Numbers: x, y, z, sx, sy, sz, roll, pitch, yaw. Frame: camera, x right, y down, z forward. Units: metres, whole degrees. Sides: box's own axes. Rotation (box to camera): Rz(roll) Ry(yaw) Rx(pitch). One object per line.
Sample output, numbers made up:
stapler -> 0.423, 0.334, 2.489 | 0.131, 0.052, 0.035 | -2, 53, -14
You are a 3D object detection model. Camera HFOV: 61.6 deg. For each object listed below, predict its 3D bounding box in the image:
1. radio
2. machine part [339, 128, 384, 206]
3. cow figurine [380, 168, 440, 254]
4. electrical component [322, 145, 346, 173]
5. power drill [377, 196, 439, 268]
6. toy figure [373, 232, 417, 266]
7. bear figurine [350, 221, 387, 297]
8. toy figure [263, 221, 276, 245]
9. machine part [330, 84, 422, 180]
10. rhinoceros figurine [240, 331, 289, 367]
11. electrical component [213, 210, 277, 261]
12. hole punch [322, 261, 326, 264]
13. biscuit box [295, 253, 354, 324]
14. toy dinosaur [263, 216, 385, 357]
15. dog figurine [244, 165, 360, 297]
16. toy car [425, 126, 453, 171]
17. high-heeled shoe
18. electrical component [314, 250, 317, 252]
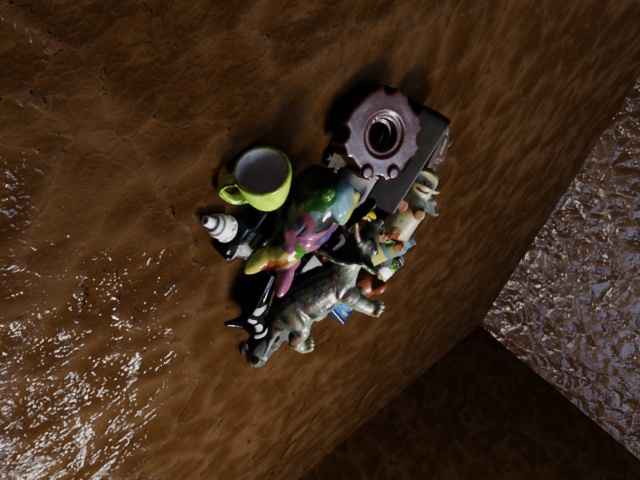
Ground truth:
radio -> 0.185, -0.179, 1.158 | 0.229, 0.073, 0.131 | -58, -175, 21
machine part -> 0.078, -0.130, 1.118 | 0.079, 0.079, 0.243 | -4, 131, -54
cow figurine -> 0.211, -0.078, 1.235 | 0.194, 0.085, 0.127 | -63, 177, 27
electrical component -> 0.033, -0.165, 1.064 | 0.063, 0.021, 0.094 | -12, 137, -49
power drill -> 0.228, -0.037, 1.484 | 0.207, 0.086, 0.231 | -37, 150, -5
toy figure -> 0.152, 0.018, 1.348 | 0.180, 0.089, 0.082 | -17, 122, 19
bear figurine -> 0.093, 0.054, 1.244 | 0.120, 0.196, 0.131 | -27, 155, 17
toy figure -> -0.067, -0.007, 1.092 | 0.064, 0.058, 0.154 | -58, 148, 7
machine part -> 0.108, -0.199, 1.007 | 0.179, 0.056, 0.179 | -8, 108, -24
rhinoceros figurine -> -0.111, 0.243, 1.346 | 0.190, 0.073, 0.112 | -45, 152, -5
electrical component -> -0.133, -0.018, 0.986 | 0.119, 0.048, 0.075 | -57, 153, 16
hole punch -> -0.018, 0.117, 1.324 | 0.142, 0.092, 0.115 | -27, 118, -31
biscuit box -> 0.004, 0.111, 1.244 | 0.059, 0.063, 0.202 | -52, 126, -20
toy dinosaur -> -0.018, 0.115, 1.094 | 0.405, 0.131, 0.192 | -36, 122, 15
dog figurine -> -0.038, -0.010, 0.941 | 0.219, 0.108, 0.191 | -56, -172, -9
toy car -> 0.276, -0.197, 1.319 | 0.202, 0.053, 0.089 | -62, 151, -3
high-heeled shoe -> -0.109, 0.144, 1.178 | 0.145, 0.086, 0.248 | 7, 142, -35
electrical component -> -0.001, -0.004, 1.199 | 0.078, 0.045, 0.102 | -43, 156, 12
